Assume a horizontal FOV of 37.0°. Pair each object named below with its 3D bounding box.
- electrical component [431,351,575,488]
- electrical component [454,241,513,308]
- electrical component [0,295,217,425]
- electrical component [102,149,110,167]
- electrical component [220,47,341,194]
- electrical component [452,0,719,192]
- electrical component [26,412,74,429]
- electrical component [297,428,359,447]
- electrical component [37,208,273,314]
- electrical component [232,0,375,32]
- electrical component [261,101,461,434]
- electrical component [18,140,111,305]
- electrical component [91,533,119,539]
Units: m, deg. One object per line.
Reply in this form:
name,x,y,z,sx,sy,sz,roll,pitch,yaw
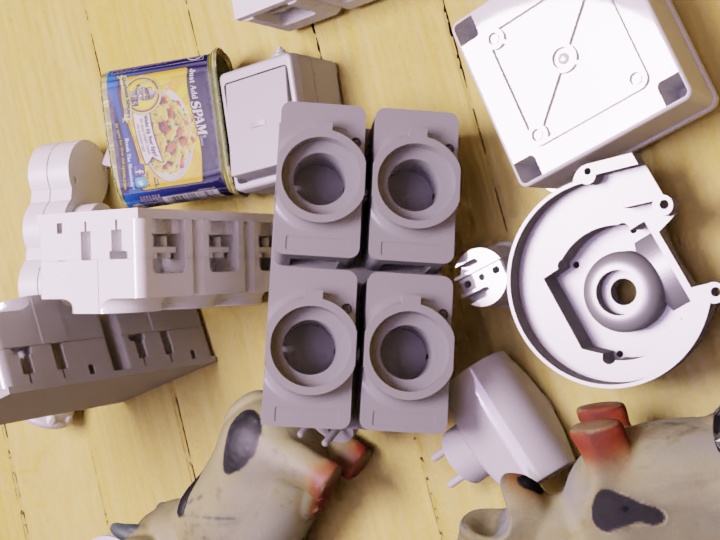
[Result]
electrical component,0.077,0.102,0.647,0.079,0.044,0.077,-41,71,27
electrical component,0.082,0.003,0.638,0.040,0.046,0.040,2,93,33
electrical component,-0.206,0.060,0.744,0.105,0.186,0.060,-24,79,31
electrical component,-0.164,-0.106,0.797,0.044,0.044,0.065,12,94,32
electrical component,-0.052,-0.102,0.712,0.062,0.061,0.096,-10,86,33
electrical component,0.124,-0.115,0.600,0.109,0.056,0.108,-29,77,31
electrical component,-0.245,0.092,0.857,0.048,0.048,0.062,25,98,30
electrical component,-0.009,0.082,0.684,0.077,0.079,0.044,14,133,32
electrical component,-0.124,-0.006,0.709,0.089,0.150,0.061,-1,90,33
electrical component,-0.010,-0.217,0.678,0.150,0.062,0.089,-12,86,33
electrical component,0.000,0.000,0.633,0.105,0.060,0.186,3,82,-5
electrical component,-0.209,-0.031,0.811,0.074,0.052,0.138,-3,77,21
electrical component,-0.172,0.235,0.811,0.080,0.051,0.080,2,93,33
